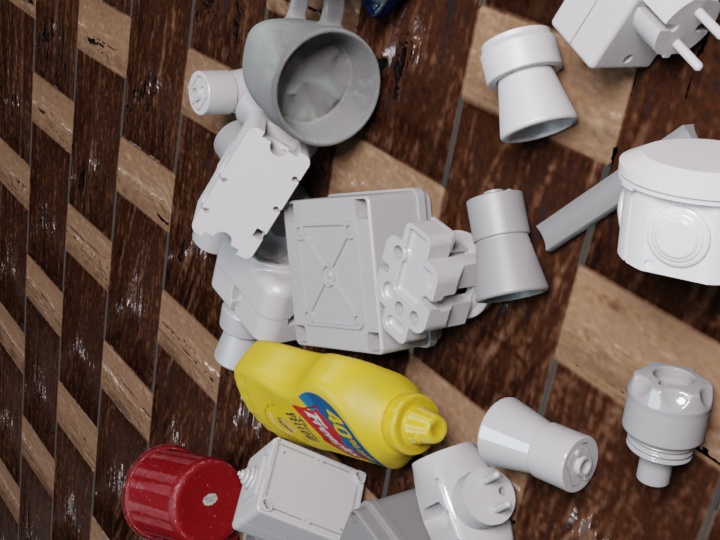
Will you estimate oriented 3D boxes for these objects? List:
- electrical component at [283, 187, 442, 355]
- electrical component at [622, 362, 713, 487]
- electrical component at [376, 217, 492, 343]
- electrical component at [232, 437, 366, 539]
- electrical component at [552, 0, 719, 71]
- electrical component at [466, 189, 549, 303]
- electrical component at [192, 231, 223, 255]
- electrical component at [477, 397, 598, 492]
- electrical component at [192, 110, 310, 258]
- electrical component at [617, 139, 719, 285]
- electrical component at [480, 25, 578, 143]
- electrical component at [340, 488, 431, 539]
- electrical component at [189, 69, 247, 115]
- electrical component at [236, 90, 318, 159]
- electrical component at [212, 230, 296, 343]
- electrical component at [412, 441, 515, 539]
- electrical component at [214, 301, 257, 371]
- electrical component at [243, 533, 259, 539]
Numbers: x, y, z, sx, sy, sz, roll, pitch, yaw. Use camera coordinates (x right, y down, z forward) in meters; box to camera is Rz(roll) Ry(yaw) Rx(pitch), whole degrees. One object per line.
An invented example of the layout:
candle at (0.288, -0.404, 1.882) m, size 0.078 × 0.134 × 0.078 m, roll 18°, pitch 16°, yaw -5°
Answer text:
electrical component at (0.000, 0.000, 0.755) m, size 0.109 × 0.056 × 0.108 m, roll 1°, pitch 98°, yaw 54°
electrical component at (0.159, 0.083, 0.564) m, size 0.043 × 0.043 × 0.062 m, roll 29°, pitch 122°, yaw 48°
electrical component at (0.051, 0.005, 0.685) m, size 0.058 × 0.057 × 0.078 m, roll 41°, pitch 129°, yaw 42°
electrical component at (-0.054, 0.175, 0.822) m, size 0.061 × 0.096 × 0.061 m, roll -44°, pitch 26°, yaw 49°
electrical component at (0.150, -0.130, 0.528) m, size 0.075 × 0.047 × 0.083 m, roll 58°, pitch 138°, yaw 29°
electrical component at (0.086, -0.016, 0.647) m, size 0.044 × 0.044 × 0.065 m, roll -21°, pitch 76°, yaw 54°
electrical component at (-0.117, -0.049, 0.921) m, size 0.040 × 0.040 × 0.078 m, roll 52°, pitch 135°, yaw 34°
electrical component at (0.108, 0.106, 0.642) m, size 0.065 × 0.044 × 0.044 m, roll 18°, pitch 112°, yaw 46°
electrical component at (-0.079, -0.064, 0.783) m, size 0.089 × 0.050 × 0.055 m, roll -56°, pitch 15°, yaw 18°
electrical component at (0.161, -0.030, 0.507) m, size 0.080 × 0.080 × 0.051 m, roll 28°, pitch 124°, yaw 48°
electrical component at (0.095, -0.105, 0.611) m, size 0.045 × 0.045 × 0.055 m, roll -24°, pitch 78°, yaw 54°
electrical component at (0.022, 0.223, 0.772) m, size 0.078 × 0.057 × 0.113 m, roll 48°, pitch 133°, yaw 37°
electrical component at (-0.103, -0.142, 0.859) m, size 0.044 × 0.065 × 0.044 m, roll 16°, pitch 110°, yaw 52°
electrical component at (-0.061, -0.110, 0.831) m, size 0.065 × 0.044 × 0.044 m, roll 50°, pitch 134°, yaw 30°
electrical component at (-0.074, 0.006, 0.860) m, size 0.095 × 0.054 × 0.059 m, roll 45°, pitch 131°, yaw 39°
electrical component at (0.074, 0.149, 0.691) m, size 0.079 × 0.043 × 0.077 m, roll -48°, pitch 59°, yaw 58°
electrical component at (-0.098, 0.052, 0.912) m, size 0.045 × 0.045 × 0.055 m, roll 40°, pitch 127°, yaw 43°
electrical component at (-0.059, 0.229, 0.886) m, size 0.050 × 0.056 × 0.089 m, roll 12°, pitch 107°, yaw 53°
